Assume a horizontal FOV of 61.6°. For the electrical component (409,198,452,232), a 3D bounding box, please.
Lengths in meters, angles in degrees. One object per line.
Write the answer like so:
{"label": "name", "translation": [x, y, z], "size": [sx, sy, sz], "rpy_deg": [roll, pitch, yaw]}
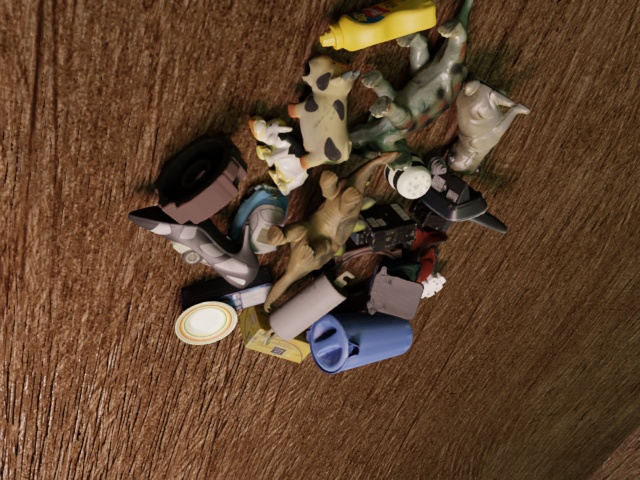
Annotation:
{"label": "electrical component", "translation": [0.275, -0.059, 1.244], "size": [0.119, 0.075, 0.047], "rpy_deg": [7, 122, -30]}

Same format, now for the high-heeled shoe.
{"label": "high-heeled shoe", "translation": [-0.236, 0.017, 1.017], "size": [0.249, 0.086, 0.145], "rpy_deg": [9, 118, -10]}

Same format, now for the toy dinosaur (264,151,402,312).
{"label": "toy dinosaur", "translation": [-0.002, -0.003, 1.060], "size": [0.471, 0.105, 0.198], "rpy_deg": [-46, 160, 22]}

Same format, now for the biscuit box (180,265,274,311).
{"label": "biscuit box", "translation": [-0.203, 0.120, 1.189], "size": [0.203, 0.063, 0.059], "rpy_deg": [-15, 131, -11]}

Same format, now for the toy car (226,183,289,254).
{"label": "toy car", "translation": [-0.115, -0.028, 1.086], "size": [0.109, 0.103, 0.161], "rpy_deg": [15, 121, -32]}

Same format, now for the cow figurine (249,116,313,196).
{"label": "cow figurine", "translation": [-0.068, -0.173, 1.014], "size": [0.098, 0.068, 0.167], "rpy_deg": [-30, 135, -6]}

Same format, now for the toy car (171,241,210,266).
{"label": "toy car", "translation": [-0.214, 0.029, 1.105], "size": [0.201, 0.074, 0.056], "rpy_deg": [26, 113, -36]}

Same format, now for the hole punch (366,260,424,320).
{"label": "hole punch", "translation": [0.172, 0.104, 1.218], "size": [0.116, 0.092, 0.142], "rpy_deg": [14, 127, 4]}

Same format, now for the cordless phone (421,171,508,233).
{"label": "cordless phone", "translation": [0.331, -0.077, 1.201], "size": [0.184, 0.147, 0.088], "rpy_deg": [21, 107, -32]}

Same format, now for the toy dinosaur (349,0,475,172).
{"label": "toy dinosaur", "translation": [0.195, -0.282, 1.014], "size": [0.405, 0.131, 0.192], "rpy_deg": [-42, 143, 6]}

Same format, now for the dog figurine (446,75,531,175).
{"label": "dog figurine", "translation": [0.304, -0.225, 1.096], "size": [0.172, 0.121, 0.190], "rpy_deg": [18, 120, -30]}

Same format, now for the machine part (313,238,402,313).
{"label": "machine part", "translation": [0.089, 0.074, 1.260], "size": [0.201, 0.087, 0.200], "rpy_deg": [-13, 130, -11]}

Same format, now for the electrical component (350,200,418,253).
{"label": "electrical component", "translation": [0.130, -0.031, 1.176], "size": [0.134, 0.115, 0.058], "rpy_deg": [-11, 124, -15]}

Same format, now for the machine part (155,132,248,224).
{"label": "machine part", "translation": [-0.208, -0.108, 0.943], "size": [0.179, 0.179, 0.056], "rpy_deg": [-36, 132, 7]}

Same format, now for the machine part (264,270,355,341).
{"label": "machine part", "translation": [-0.028, 0.142, 1.168], "size": [0.243, 0.079, 0.079], "rpy_deg": [-38, 131, 16]}

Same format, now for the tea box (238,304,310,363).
{"label": "tea box", "translation": [-0.104, 0.221, 1.286], "size": [0.169, 0.098, 0.068], "rpy_deg": [26, 114, -37]}

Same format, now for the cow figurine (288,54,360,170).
{"label": "cow figurine", "translation": [0.014, -0.232, 0.963], "size": [0.127, 0.085, 0.194], "rpy_deg": [-5, 103, 20]}

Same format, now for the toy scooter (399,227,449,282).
{"label": "toy scooter", "translation": [0.253, 0.025, 1.299], "size": [0.135, 0.075, 0.183], "rpy_deg": [-24, 132, -16]}
